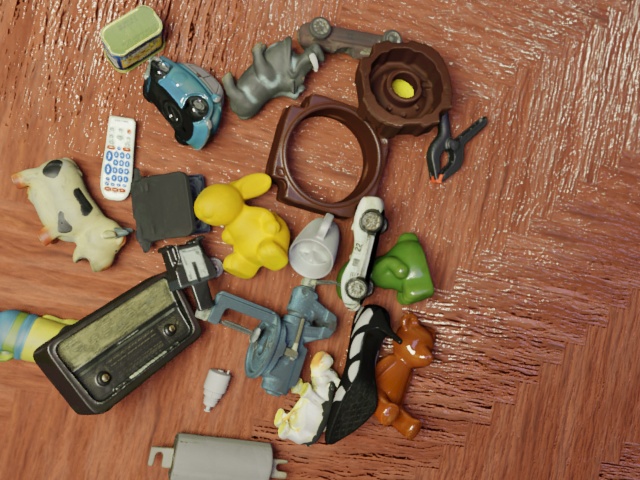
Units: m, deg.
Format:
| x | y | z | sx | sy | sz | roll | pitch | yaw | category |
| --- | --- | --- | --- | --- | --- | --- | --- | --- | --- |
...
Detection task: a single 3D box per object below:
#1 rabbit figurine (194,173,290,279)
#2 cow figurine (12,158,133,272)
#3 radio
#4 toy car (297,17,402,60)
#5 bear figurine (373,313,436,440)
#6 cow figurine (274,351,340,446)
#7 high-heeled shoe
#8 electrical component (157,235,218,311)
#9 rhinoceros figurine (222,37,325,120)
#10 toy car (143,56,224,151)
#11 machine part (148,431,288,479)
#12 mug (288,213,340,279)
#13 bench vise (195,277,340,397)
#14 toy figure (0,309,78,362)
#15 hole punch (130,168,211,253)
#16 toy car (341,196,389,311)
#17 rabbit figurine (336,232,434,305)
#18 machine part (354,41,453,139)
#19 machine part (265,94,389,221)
| x | y | z | sx | sy | sz | roll | pitch | yaw | category |
| --- | --- | --- | --- | --- | --- | --- | --- | --- | --- |
| -0.129 | -0.039 | 0.904 | 0.173 | 0.122 | 0.162 | 37 | 57 | -34 | rabbit figurine |
| -0.390 | -0.039 | 0.869 | 0.127 | 0.085 | 0.194 | -24 | 96 | -8 | cow figurine |
| -0.306 | 0.159 | 0.844 | 0.229 | 0.073 | 0.131 | -38 | 103 | -44 | radio |
| 0.057 | -0.360 | 0.986 | 0.202 | 0.089 | 0.053 | 5 | 88 | -17 | toy car |
| 0.165 | 0.248 | 1.007 | 0.196 | 0.132 | 0.120 | -50 | 126 | -5 | bear figurine |
| -0.005 | 0.293 | 0.986 | 0.098 | 0.068 | 0.167 | 32 | 85 | -20 | cow figurine |
| 0.054 | 0.230 | 0.969 | 0.086 | 0.145 | 0.248 | 41 | 82 | -32 | high-heeled shoe |
| -0.210 | 0.057 | 0.883 | 0.075 | 0.048 | 0.119 | -22 | 92 | -39 | electrical component |
| -0.081 | -0.287 | 0.937 | 0.190 | 0.073 | 0.112 | -35 | 100 | 2 | rhinoceros figurine |
| -0.220 | -0.241 | 0.911 | 0.161 | 0.109 | 0.103 | 50 | 55 | 0 | toy car |
| -0.172 | 0.383 | 0.936 | 0.243 | 0.079 | 0.079 | 13 | 87 | -14 | machine part |
| -0.002 | -0.003 | 0.956 | 0.081 | 0.107 | 0.109 | 18 | 123 | 4 | mug |
| -0.094 | 0.144 | 0.935 | 0.240 | 0.129 | 0.223 | 25 | 83 | -20 | bench vise |
| -0.450 | 0.159 | 0.848 | 0.180 | 0.089 | 0.082 | 21 | 93 | -18 | toy figure |
| -0.251 | -0.056 | 0.914 | 0.116 | 0.092 | 0.142 | -6 | 95 | 15 | hole punch |
| 0.075 | 0.024 | 0.928 | 0.056 | 0.073 | 0.201 | 13 | 92 | 16 | toy car |
| 0.109 | 0.056 | 0.995 | 0.170 | 0.121 | 0.159 | -13 | 91 | 0 | rabbit figurine |
| 0.144 | -0.263 | 0.941 | 0.179 | 0.056 | 0.179 | 2 | 77 | -9 | machine part |
| 0.013 | -0.148 | 0.978 | 0.201 | 0.087 | 0.201 | 16 | 88 | -16 | machine part |
